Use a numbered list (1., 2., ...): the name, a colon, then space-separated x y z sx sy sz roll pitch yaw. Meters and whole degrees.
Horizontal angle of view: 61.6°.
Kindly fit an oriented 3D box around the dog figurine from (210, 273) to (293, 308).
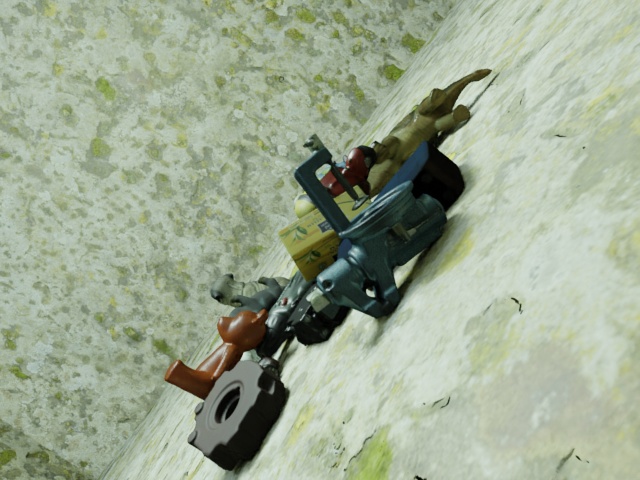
1. dog figurine: -0.166 0.123 1.385 0.172 0.190 0.121 -55 8 -23

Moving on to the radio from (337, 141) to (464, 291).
1. radio: 0.120 -0.037 0.837 0.229 0.073 0.131 -52 8 20

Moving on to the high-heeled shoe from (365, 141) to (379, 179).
1. high-heeled shoe: 0.134 -0.174 1.353 0.145 0.086 0.249 -54 3 27

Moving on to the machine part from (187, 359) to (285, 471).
1. machine part: -0.136 0.276 0.868 0.179 0.056 0.179 -37 26 21

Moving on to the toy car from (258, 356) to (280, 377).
1. toy car: -0.143 0.300 0.978 0.202 0.053 0.089 -54 11 -17

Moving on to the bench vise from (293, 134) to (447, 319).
1. bench vise: 0.039 -0.024 0.710 0.224 0.240 0.129 -36 6 4

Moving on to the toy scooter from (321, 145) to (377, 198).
1. toy scooter: 0.044 -0.084 1.018 0.135 0.075 0.183 -33 -37 -36

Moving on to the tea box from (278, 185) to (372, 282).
1. tea box: 0.021 -0.010 0.964 0.170 0.068 0.098 -33 -36 -3

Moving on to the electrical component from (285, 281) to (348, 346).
1. electrical component: 0.003 0.114 0.914 0.115 0.058 0.134 -59 9 -27

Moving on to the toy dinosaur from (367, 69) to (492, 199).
1. toy dinosaur: 0.165 -0.177 1.107 0.471 0.105 0.198 -43 4 14

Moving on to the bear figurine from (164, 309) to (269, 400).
1. bear figurine: -0.187 0.202 1.008 0.196 0.132 0.120 -64 9 -18

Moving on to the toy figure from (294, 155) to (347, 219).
1. toy figure: 0.015 -0.112 1.222 0.180 0.082 0.089 -43 9 -2

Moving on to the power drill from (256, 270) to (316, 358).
1. power drill: -0.034 0.118 1.083 0.207 0.086 0.232 -56 2 39

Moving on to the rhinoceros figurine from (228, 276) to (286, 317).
1. rhinoceros figurine: -0.142 0.164 1.175 0.190 0.112 0.073 -42 -26 -36
